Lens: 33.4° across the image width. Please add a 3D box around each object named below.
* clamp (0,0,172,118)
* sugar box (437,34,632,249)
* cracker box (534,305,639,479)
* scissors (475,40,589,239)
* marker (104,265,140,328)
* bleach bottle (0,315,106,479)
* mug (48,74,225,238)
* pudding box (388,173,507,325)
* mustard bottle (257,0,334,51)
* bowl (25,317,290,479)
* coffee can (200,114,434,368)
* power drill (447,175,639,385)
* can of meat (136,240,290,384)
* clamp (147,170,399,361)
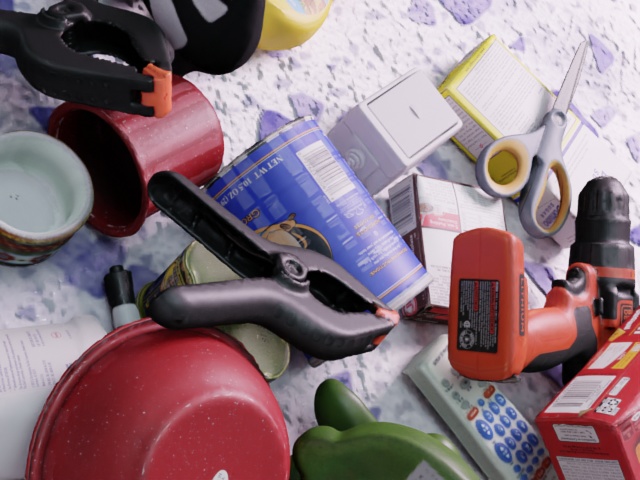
[{"bbox_3d":[-0.160,-0.138,0.692,0.210,0.036,0.164,27,44,27],"label":"clamp"},{"bbox_3d":[0.178,-0.084,0.912,0.176,0.048,0.093,46,55,-7],"label":"sugar box"},{"bbox_3d":[0.259,0.173,0.774,0.163,0.072,0.213,-36,108,-37],"label":"cracker box"},{"bbox_3d":[0.176,-0.097,0.876,0.096,0.016,0.201,19,64,-20],"label":"scissors"},{"bbox_3d":[-0.118,0.073,0.677,0.020,0.020,0.121,-4,69,-32],"label":"marker"},{"bbox_3d":[-0.235,0.090,0.565,0.250,0.103,0.068,-1,112,-24],"label":"bleach bottle"},{"bbox_3d":[-0.127,-0.065,0.706,0.117,0.093,0.081,28,41,28],"label":"mug"},{"bbox_3d":[0.104,0.010,0.826,0.089,0.039,0.113,10,65,-30],"label":"pudding box"},{"bbox_3d":[-0.031,-0.203,0.839,0.096,0.058,0.191,42,53,-6],"label":"mustard bottle"},{"bbox_3d":[-0.069,0.122,0.563,0.161,0.055,0.162,-2,93,-40],"label":"bowl"},{"bbox_3d":[-0.005,0.001,0.726,0.102,0.103,0.140,-34,86,-37],"label":"coffee can"},{"bbox_3d":[0.174,0.035,0.792,0.187,0.057,0.184,6,83,-43],"label":"power drill"},{"bbox_3d":[-0.067,0.056,0.675,0.057,0.084,0.102,-9,71,-33],"label":"can of meat"},{"bbox_3d":[-0.029,0.032,0.615,0.171,0.039,0.120,26,38,-17],"label":"clamp"}]
